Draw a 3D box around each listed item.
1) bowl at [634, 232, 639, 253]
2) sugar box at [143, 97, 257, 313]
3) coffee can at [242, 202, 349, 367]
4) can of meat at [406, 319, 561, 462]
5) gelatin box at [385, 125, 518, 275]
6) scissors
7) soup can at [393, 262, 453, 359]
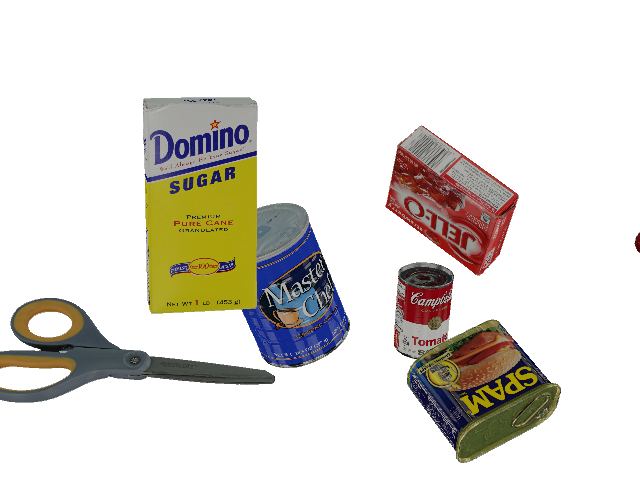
[{"bbox_3d":[0.409,0.028,1.108,0.162,0.055,0.162,-3,22,1],"label":"bowl"},{"bbox_3d":[-0.100,-0.030,0.891,0.093,0.176,0.048,-3,16,-12],"label":"sugar box"},{"bbox_3d":[-0.039,0.047,1.113,0.103,0.140,0.103,-17,29,9],"label":"coffee can"},{"bbox_3d":[0.135,0.124,0.899,0.102,0.057,0.084,-23,52,-18],"label":"can of meat"},{"bbox_3d":[0.090,-0.026,0.744,0.030,0.089,0.073,-41,-22,-26],"label":"gelatin box"},{"bbox_3d":[-0.136,0.072,0.744,0.201,0.016,0.096,-6,45,-4],"label":"scissors"},{"bbox_3d":[0.126,0.087,1.315,0.068,0.102,0.068,2,24,-1],"label":"soup can"}]
